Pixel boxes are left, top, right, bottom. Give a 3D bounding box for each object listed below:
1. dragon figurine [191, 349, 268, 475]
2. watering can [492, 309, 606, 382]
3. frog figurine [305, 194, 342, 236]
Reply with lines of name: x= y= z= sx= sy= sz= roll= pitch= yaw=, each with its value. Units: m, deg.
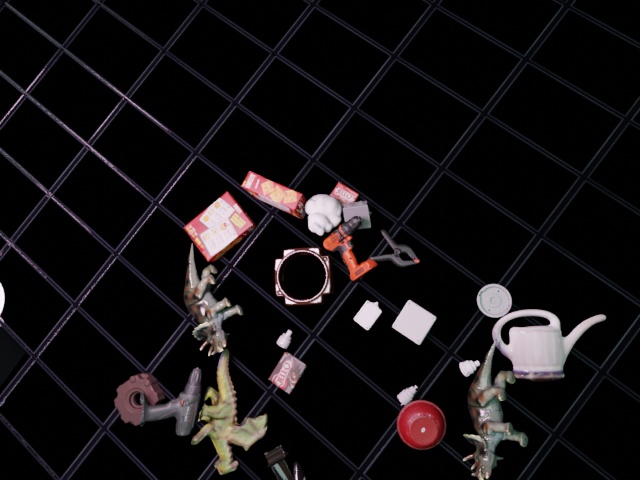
dragon figurine: x=-0.297 y=0.609 z=1.783 sx=0.242 sy=0.122 sz=0.412 roll=20 pitch=86 yaw=-5
watering can: x=0.730 y=0.334 z=1.632 sx=0.347 sy=0.103 sz=0.226 roll=-2 pitch=81 yaw=10
frog figurine: x=0.005 y=-0.090 z=1.798 sx=0.137 sy=0.161 sz=0.121 roll=39 pitch=114 yaw=3
